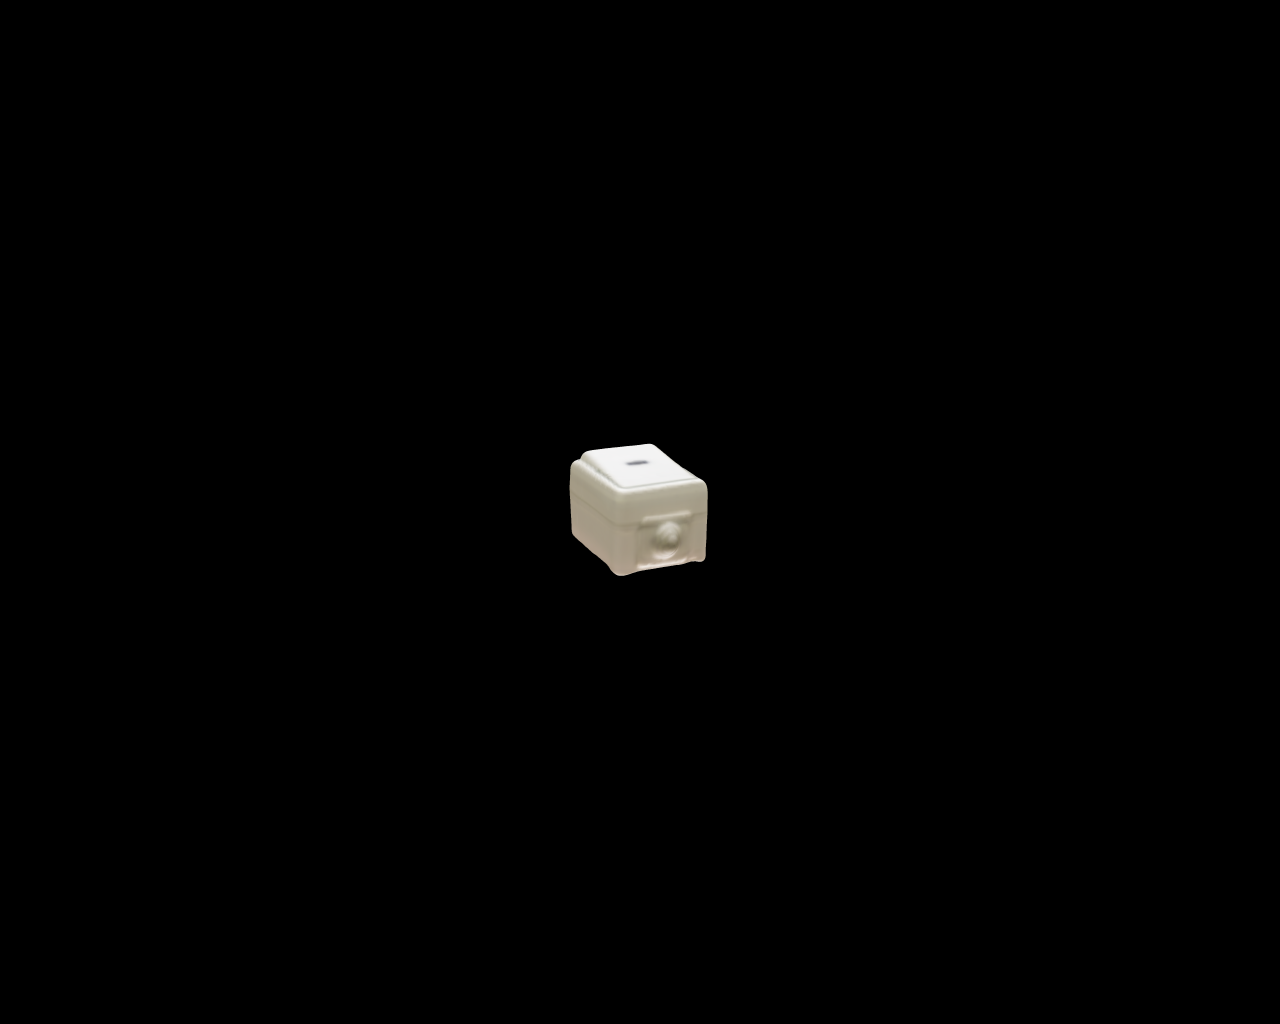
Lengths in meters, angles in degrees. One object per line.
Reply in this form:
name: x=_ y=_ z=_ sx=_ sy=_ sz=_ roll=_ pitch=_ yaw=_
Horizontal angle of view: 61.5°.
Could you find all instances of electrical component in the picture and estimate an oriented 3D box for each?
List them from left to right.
electrical component: x=0.001 y=-0.003 z=0.650 sx=0.062 sy=0.061 sz=0.096 roll=-8 pitch=20 yaw=-22
